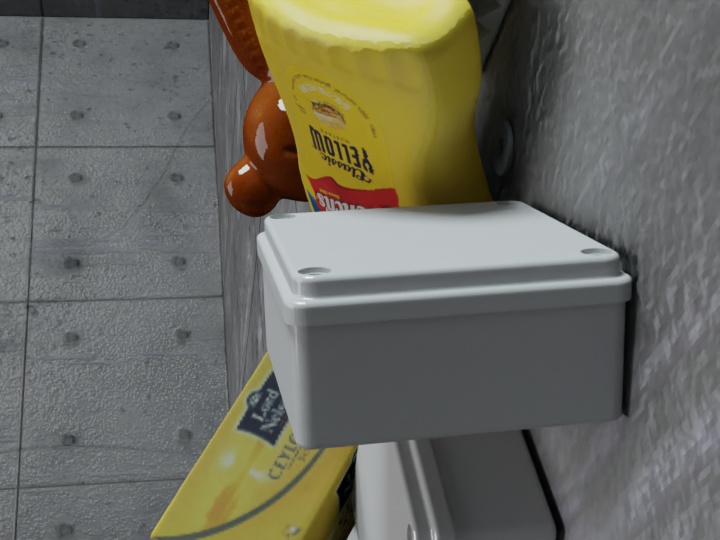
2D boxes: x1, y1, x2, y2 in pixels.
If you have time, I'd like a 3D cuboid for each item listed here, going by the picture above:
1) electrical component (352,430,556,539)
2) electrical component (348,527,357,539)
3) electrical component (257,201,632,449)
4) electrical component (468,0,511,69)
[{"bbox_3d":[0.035,0.105,0.465,0.108,0.056,0.108,-104,16,-50],"label":"electrical component"},{"bbox_3d":[-0.019,0.227,0.807,0.100,0.048,0.099,-140,49,-77],"label":"electrical component"},{"bbox_3d":[0.023,0.014,0.376,0.108,0.109,0.056,-127,35,-73],"label":"electrical component"},{"bbox_3d":[0.035,-0.139,0.464,0.083,0.047,0.075,109,157,-63],"label":"electrical component"}]
